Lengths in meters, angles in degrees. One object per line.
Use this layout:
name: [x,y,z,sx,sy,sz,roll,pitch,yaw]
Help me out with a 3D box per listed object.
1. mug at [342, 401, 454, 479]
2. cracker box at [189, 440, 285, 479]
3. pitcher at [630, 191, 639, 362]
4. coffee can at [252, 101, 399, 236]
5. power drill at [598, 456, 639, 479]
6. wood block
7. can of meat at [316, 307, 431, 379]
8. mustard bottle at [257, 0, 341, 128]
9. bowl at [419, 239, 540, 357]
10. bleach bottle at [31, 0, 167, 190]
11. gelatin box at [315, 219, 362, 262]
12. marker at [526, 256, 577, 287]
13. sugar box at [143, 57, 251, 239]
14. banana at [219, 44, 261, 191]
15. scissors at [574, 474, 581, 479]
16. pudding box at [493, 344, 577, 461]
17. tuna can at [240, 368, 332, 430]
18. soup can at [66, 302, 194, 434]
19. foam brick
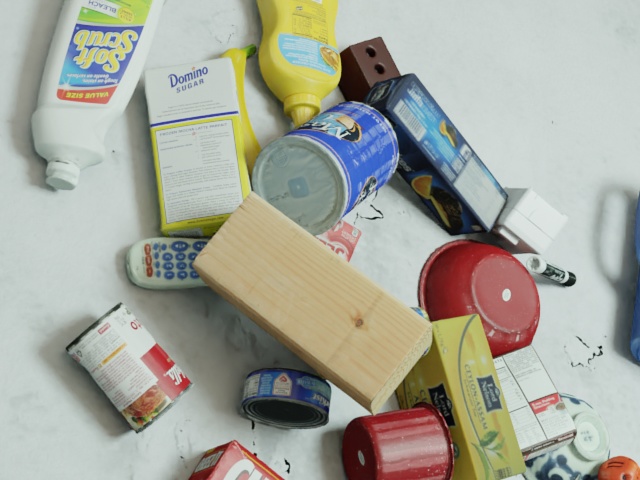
mug: [0.073,0.223,1.062,0.081,0.093,0.117,-4,109,-25]
cracker box: [-0.080,0.312,0.943,0.164,0.072,0.213,40,56,-10]
pitcher: [0.448,0.036,1.313,0.149,0.145,0.242,13,63,12]
coffee can: [0.008,-0.075,1.089,0.103,0.103,0.140,53,34,-1]
power drill: [0.320,0.351,1.120,0.187,0.057,0.184,-49,118,-47]
wood block: [-0.006,0.059,0.984,0.206,0.090,0.090,37,80,14]
can of meat: [0.052,0.104,1.081,0.083,0.102,0.057,1,68,-31]
mustard bottle: [-0.022,-0.211,1.189,0.096,0.058,0.191,11,66,-33]
bowl: [0.193,0.067,1.201,0.161,0.055,0.162,10,67,-25]
bleach bottle: [-0.221,-0.165,1.060,0.102,0.068,0.251,17,65,-20]
gelatin box: [-0.007,0.001,1.131,0.089,0.030,0.073,33,58,-13]
marker: [0.272,0.038,1.247,0.120,0.020,0.020,19,58,-55]
sugar box: [-0.121,-0.092,1.077,0.093,0.048,0.176,-8,71,-1]
banana: [-0.081,-0.128,1.137,0.069,0.037,0.198,0,71,-28]
scissors: [0.220,0.335,1.059,0.201,0.016,0.096,-39,100,-21]
pudding box: [0.210,0.178,1.144,0.090,0.039,0.113,-18,58,-12]
tuna can: [-0.032,0.153,1.024,0.086,0.086,0.033,19,61,-21]
soup can: [-0.174,0.116,0.971,0.102,0.069,0.068,50,56,-3]
foam brick: [0.056,-0.186,1.227,0.052,0.051,0.078,-23,83,-34]
